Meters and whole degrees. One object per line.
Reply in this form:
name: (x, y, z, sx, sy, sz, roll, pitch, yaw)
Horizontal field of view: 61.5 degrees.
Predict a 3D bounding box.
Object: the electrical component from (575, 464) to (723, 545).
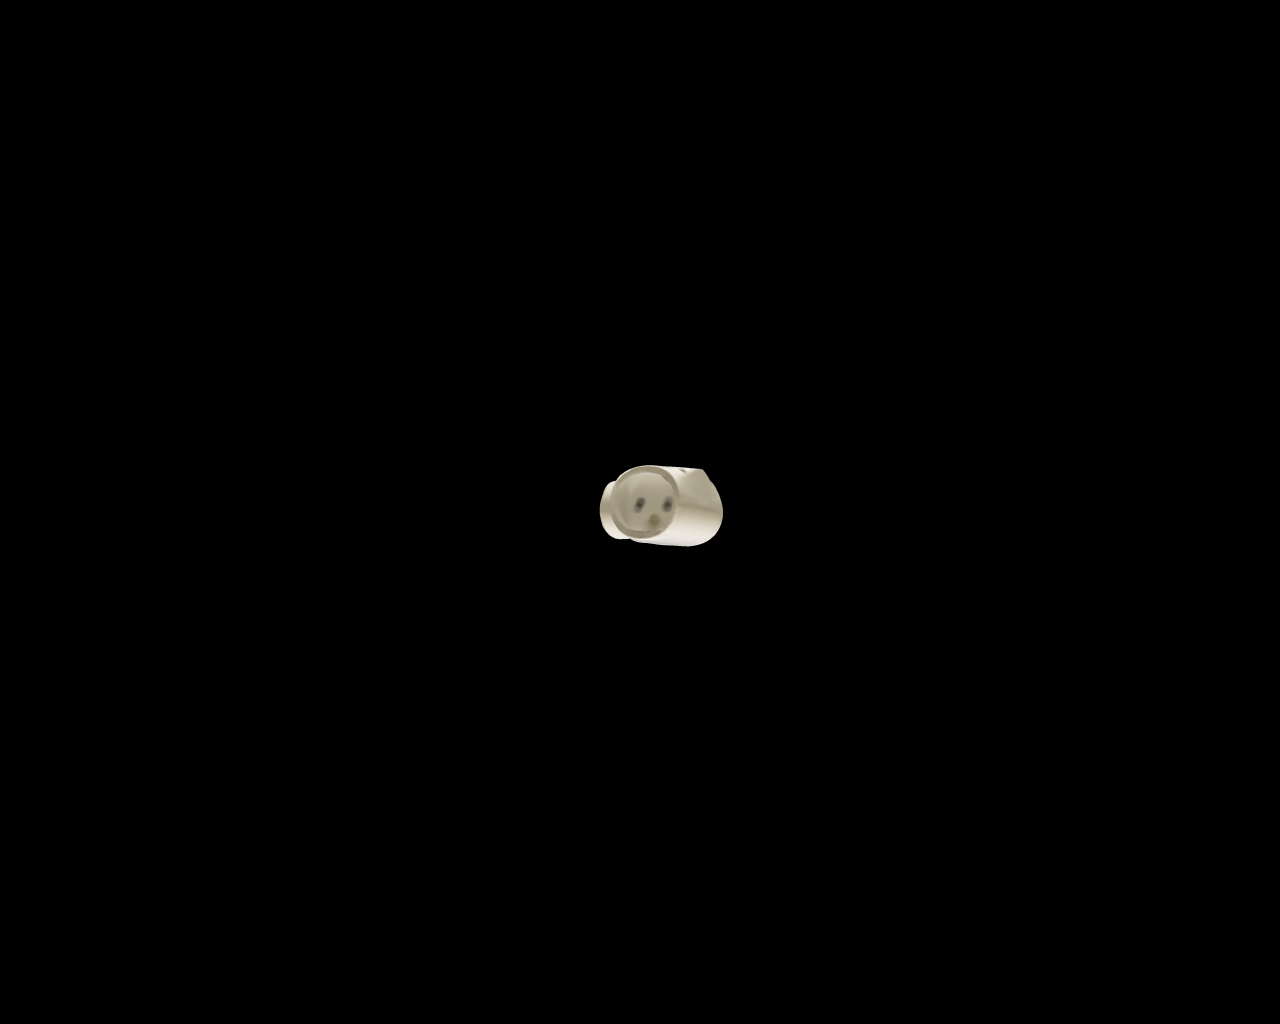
electrical component: (0.001, -0.003, 0.650, 0.079, 0.043, 0.077, -2, -5, 24)
